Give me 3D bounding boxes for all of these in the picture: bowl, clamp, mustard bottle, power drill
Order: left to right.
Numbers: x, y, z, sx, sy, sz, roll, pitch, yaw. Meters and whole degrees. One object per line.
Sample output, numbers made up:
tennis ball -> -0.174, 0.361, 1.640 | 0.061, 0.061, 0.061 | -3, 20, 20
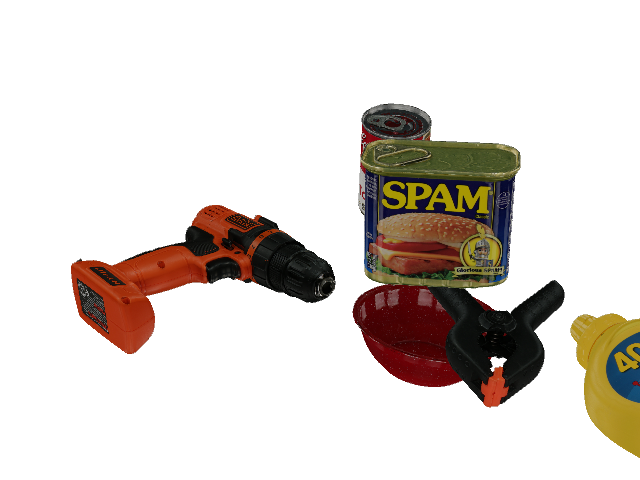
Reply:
power drill -> -0.104, 0.034, 0.923 | 0.187, 0.057, 0.185 | -21, 29, -34
bowl -> 0.110, 0.104, 1.106 | 0.162, 0.055, 0.162 | 6, 26, -3
clamp -> 0.154, 0.074, 0.884 | 0.120, 0.039, 0.171 | -2, 33, 1
mustard bottle -> 0.212, 0.095, 0.620 | 0.096, 0.058, 0.192 | -19, 31, -19

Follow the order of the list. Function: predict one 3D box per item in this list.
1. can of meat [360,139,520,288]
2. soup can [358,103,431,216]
can of meat -> 0.077, -0.017, 0.704 | 0.102, 0.084, 0.057 | 3, 25, 8
soup can -> 0.072, -0.075, 1.059 | 0.068, 0.102, 0.068 | 1, 36, -1
